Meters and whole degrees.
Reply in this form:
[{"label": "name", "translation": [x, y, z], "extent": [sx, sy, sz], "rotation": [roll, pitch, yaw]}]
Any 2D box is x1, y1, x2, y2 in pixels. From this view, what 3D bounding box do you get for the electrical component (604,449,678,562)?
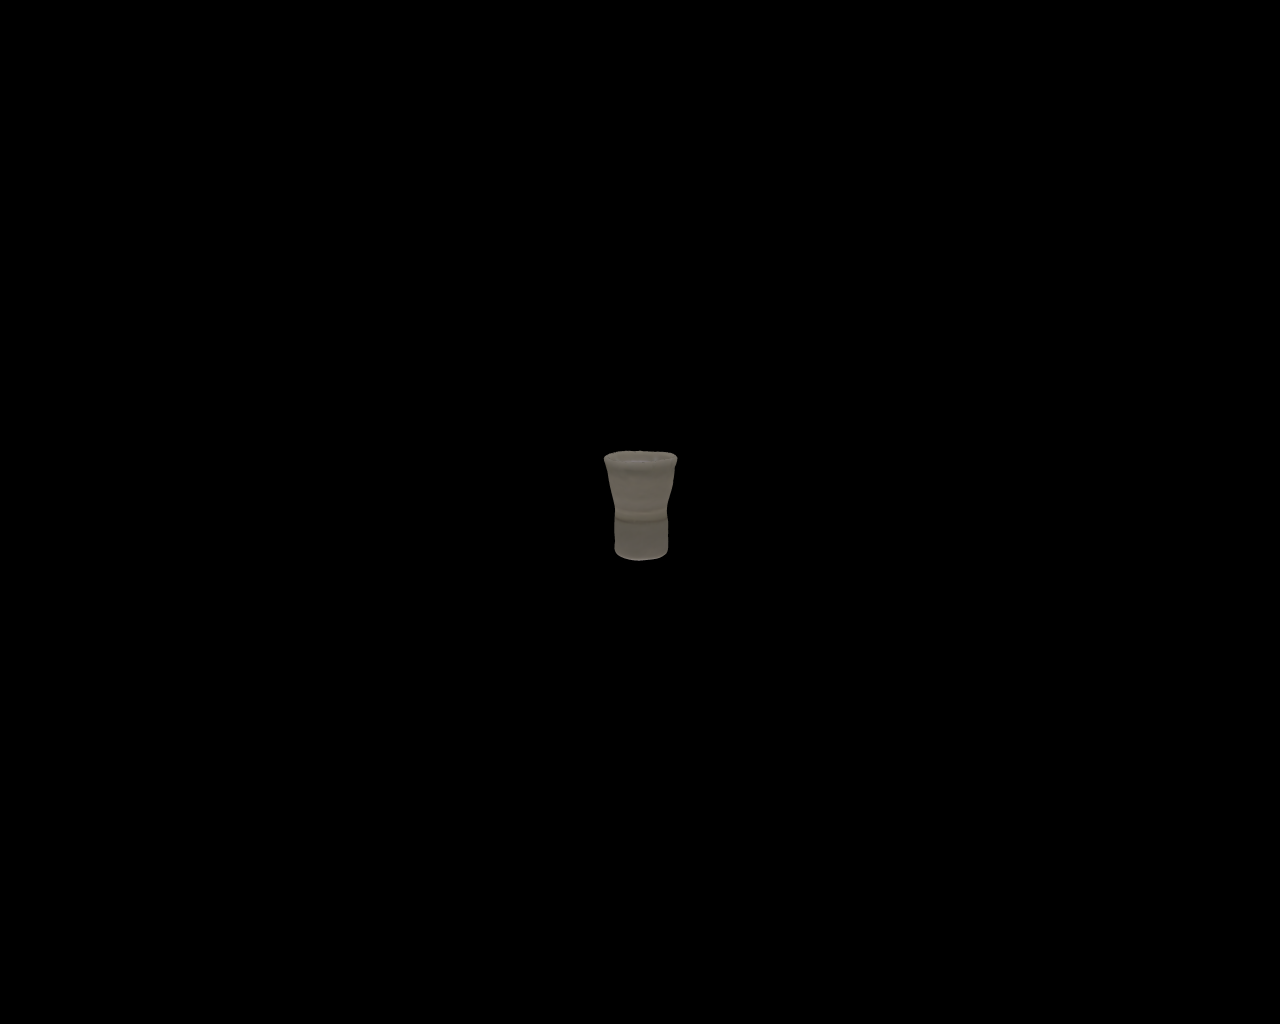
[{"label": "electrical component", "translation": [0.001, -0.003, 0.650], "extent": [0.044, 0.065, 0.044], "rotation": [0, 14, 0]}]
